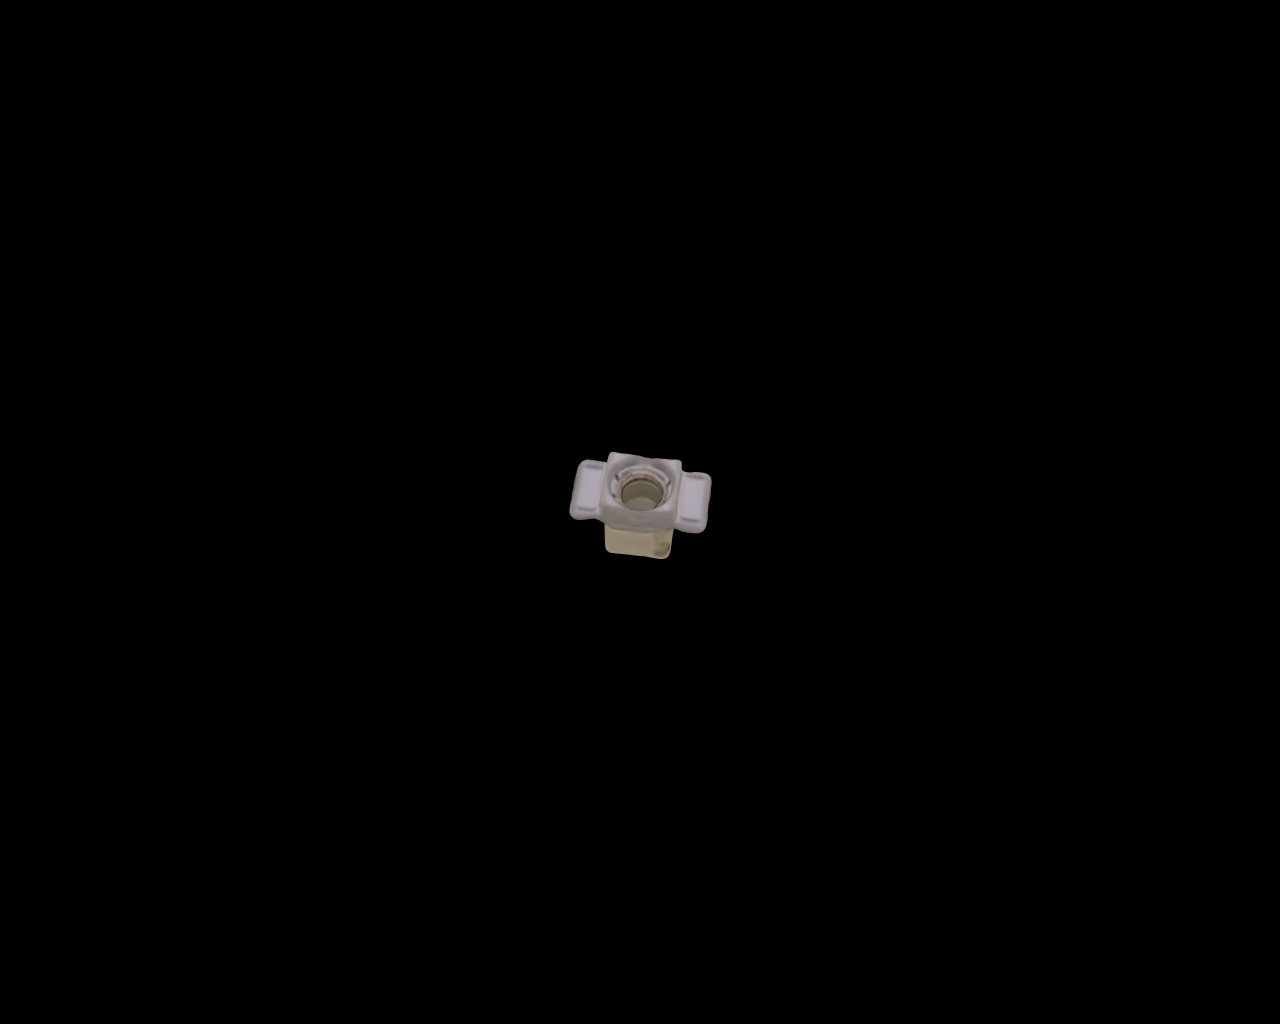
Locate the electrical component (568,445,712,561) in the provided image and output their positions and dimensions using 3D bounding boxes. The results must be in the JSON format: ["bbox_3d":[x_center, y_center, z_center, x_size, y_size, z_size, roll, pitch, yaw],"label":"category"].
[{"bbox_3d":[0.001,-0.003,0.650,0.081,0.042,0.063,8,-33,5],"label":"electrical component"}]
